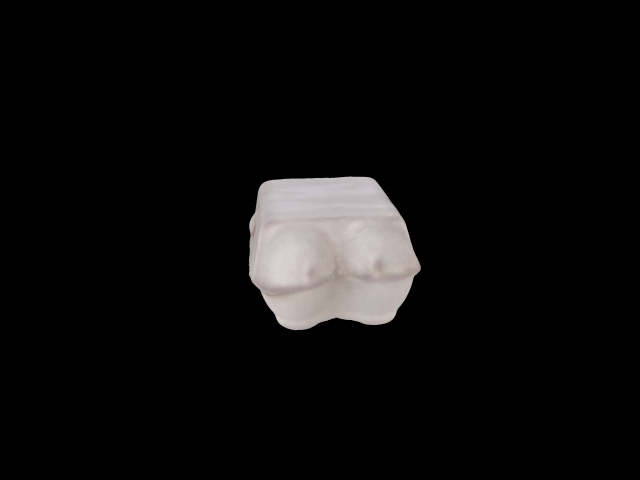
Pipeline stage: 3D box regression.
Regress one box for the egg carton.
[{"bbox_3d":[0.004,0.001,0.400,0.107,0.069,0.150,-3,22,-7],"label":"egg carton"}]
